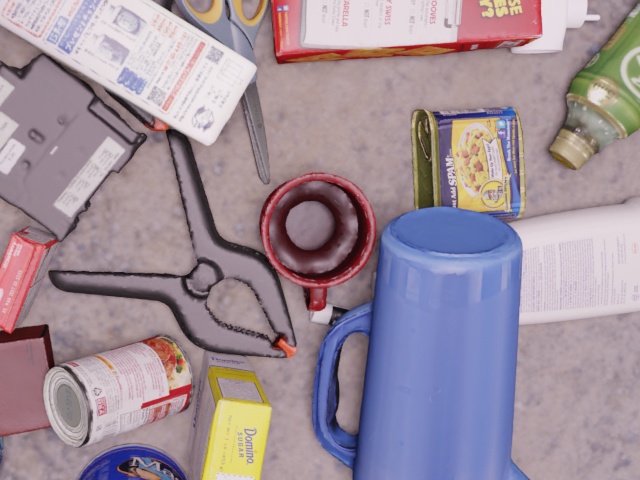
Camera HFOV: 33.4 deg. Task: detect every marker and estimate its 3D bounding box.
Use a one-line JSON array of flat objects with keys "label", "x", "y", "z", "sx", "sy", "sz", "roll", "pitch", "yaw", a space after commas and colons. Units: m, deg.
[{"label": "marker", "x": 0.051, "y": 0.075, "z": 0.935, "sx": 0.121, "sy": 0.020, "sz": 0.020, "roll": 14, "pitch": 93, "yaw": -10}]

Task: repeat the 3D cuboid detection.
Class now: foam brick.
[{"label": "foam brick", "x": -0.244, "y": 0.114, "z": 0.876, "sx": 0.053, "sy": 0.051, "sz": 0.078, "roll": -7, "pitch": 97, "yaw": -10}]

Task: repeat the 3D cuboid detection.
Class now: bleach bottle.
[{"label": "bleach bottle", "x": 0.170, "y": 0.023, "z": 0.927, "sx": 0.250, "sy": 0.068, "sz": 0.102, "roll": -5, "pitch": 99, "yaw": -6}]

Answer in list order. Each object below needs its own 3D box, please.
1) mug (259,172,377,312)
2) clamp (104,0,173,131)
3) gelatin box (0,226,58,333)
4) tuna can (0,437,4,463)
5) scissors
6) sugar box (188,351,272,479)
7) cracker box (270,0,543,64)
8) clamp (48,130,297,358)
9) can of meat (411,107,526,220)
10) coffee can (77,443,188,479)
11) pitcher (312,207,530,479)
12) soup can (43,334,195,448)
[{"label": "mug", "x": -0.006, "y": 0.001, "z": 0.887, "sx": 0.093, "sy": 0.081, "sz": 0.117, "roll": -5, "pitch": 96, "yaw": -9}, {"label": "clamp", "x": -0.160, "y": -0.172, "z": 0.867, "sx": 0.120, "sy": 0.039, "sz": 0.171, "roll": -5, "pitch": 93, "yaw": -8}, {"label": "gelatin box", "x": -0.239, "y": 0.029, "z": 0.849, "sx": 0.030, "sy": 0.089, "sz": 0.073, "roll": 22, "pitch": 92, "yaw": -8}, {"label": "tuna can", "x": -0.306, "y": 0.175, "z": 0.882, "sx": 0.086, "sy": 0.034, "sz": 0.086, "roll": -1, "pitch": 96, "yaw": -9}, {"label": "scissors", "x": -0.079, "y": -0.147, "z": 0.881, "sx": 0.096, "sy": 0.016, "sz": 0.202, "roll": -1, "pitch": 96, "yaw": -33}, {"label": "sugar box", "x": -0.074, "y": 0.151, "z": 0.843, "sx": 0.048, "sy": 0.176, "sz": 0.093, "roll": 10, "pitch": 95, "yaw": -8}, {"label": "cracker box", "x": 0.064, "y": -0.233, "z": 0.866, "sx": 0.213, "sy": 0.072, "sz": 0.164, "roll": -4, "pitch": 94, "yaw": -2}, {"label": "clamp", "x": -0.110, "y": 0.035, "z": 0.897, "sx": 0.164, "sy": 0.036, "sz": 0.210, "roll": -43, "pitch": 96, "yaw": -1}, {"label": "can of meat", "x": 0.127, "y": -0.064, "z": 0.914, "sx": 0.084, "sy": 0.057, "sz": 0.102, "roll": -5, "pitch": 97, "yaw": -11}, {"label": "coffee can", "x": -0.152, "y": 0.233, "z": 0.857, "sx": 0.102, "sy": 0.140, "sz": 0.103, "roll": -1, "pitch": 96, "yaw": -9}, {"label": "pitcher", "x": 0.086, "y": 0.100, "z": 0.855, "sx": 0.149, "sy": 0.145, "sz": 0.243, "roll": -9, "pitch": 117, "yaw": -21}, {"label": "soup can", "x": -0.161, "y": 0.121, "z": 0.858, "sx": 0.102, "sy": 0.069, "sz": 0.068, "roll": -14, "pitch": 99, "yaw": -43}]
